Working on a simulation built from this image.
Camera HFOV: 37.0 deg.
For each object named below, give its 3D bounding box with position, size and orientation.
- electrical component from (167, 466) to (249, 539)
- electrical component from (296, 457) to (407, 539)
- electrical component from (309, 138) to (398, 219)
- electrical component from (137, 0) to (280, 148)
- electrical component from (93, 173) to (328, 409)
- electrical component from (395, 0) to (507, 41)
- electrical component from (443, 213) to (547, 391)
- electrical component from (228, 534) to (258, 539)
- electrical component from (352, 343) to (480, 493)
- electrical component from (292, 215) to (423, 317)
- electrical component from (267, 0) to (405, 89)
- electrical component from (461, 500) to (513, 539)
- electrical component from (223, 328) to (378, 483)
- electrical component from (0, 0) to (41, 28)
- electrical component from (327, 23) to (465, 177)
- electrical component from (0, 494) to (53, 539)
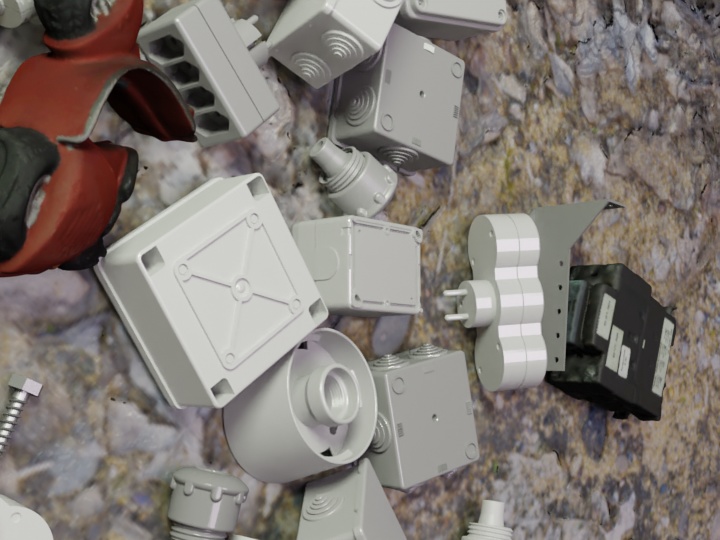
[{"bbox_3d":[-0.096,0.152,0.651,0.048,0.048,0.062,20,80,-41],"label":"electrical component"},{"bbox_3d":[-0.002,0.187,0.707,0.099,0.048,0.099,-83,150,-69],"label":"electrical component"},{"bbox_3d":[-0.008,-0.066,0.751,0.062,0.048,0.048,42,60,-25],"label":"electrical component"},{"bbox_3d":[-0.084,-0.134,0.681,0.075,0.047,0.083,-47,117,-35],"label":"electrical component"},{"bbox_3d":[-0.089,0.012,0.659,0.109,0.056,0.108,-40,113,-38],"label":"electrical component"},{"bbox_3d":[0.054,-0.234,0.812,0.109,0.056,0.108,-4,90,-44],"label":"electrical component"},{"bbox_3d":[0.099,0.026,0.840,0.074,0.052,0.138,-3,89,-20],"label":"electrical component"},{"bbox_3d":[-0.059,0.214,0.681,0.079,0.043,0.077,29,68,-38],"label":"electrical component"},{"bbox_3d":[0.038,0.106,0.779,0.100,0.048,0.099,-11,94,-42],"label":"electrical component"},{"bbox_3d":[0.000,0.000,0.745,0.096,0.061,0.061,7,81,-51],"label":"electrical component"},{"bbox_3d":[-0.011,-0.177,0.719,0.048,0.100,0.099,34,64,-23],"label":"electrical component"},{"bbox_3d":[0.100,0.210,0.831,0.043,0.043,0.062,21,71,-41],"label":"electrical component"},{"bbox_3d":[-0.037,0.088,0.714,0.099,0.064,0.099,24,58,-46],"label":"electrical component"},{"bbox_3d":[-0.179,-0.160,0.595,0.081,0.043,0.043,-41,114,-37],"label":"electrical component"},{"bbox_3d":[0.029,-0.124,0.786,0.100,0.048,0.099,18,75,-41],"label":"electrical component"},{"bbox_3d":[-0.204,0.114,0.527,0.052,0.074,0.138,-51,120,-25],"label":"electrical component"}]
